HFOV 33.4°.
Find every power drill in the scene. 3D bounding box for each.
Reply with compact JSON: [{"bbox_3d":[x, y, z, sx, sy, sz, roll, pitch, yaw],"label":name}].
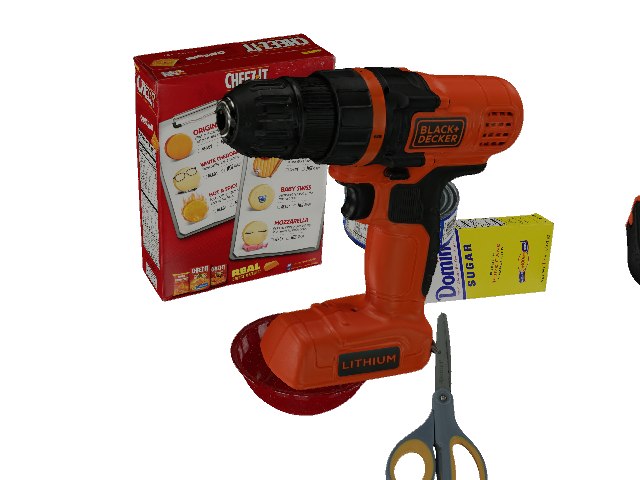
[{"bbox_3d":[0.018,-0.007,0.603,0.184,0.188,0.057,-4,32,-28],"label":"power drill"}]

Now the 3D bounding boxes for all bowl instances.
[{"bbox_3d":[-0.018,0.143,1.175,0.162,0.055,0.162,3,28,-2],"label":"bowl"}]

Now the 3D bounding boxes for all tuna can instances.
[{"bbox_3d":[0.060,-0.023,0.800,0.086,0.034,0.086,2,33,-1],"label":"tuna can"}]

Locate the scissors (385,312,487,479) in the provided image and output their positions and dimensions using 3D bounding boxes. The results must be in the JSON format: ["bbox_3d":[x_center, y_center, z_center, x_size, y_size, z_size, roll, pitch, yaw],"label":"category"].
[{"bbox_3d":[0.093,0.154,0.960,0.096,0.202,0.016,-8,-38,-8],"label":"scissors"}]

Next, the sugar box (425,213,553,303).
[{"bbox_3d":[0.191,0.021,1.285,0.176,0.093,0.048,-6,20,-23],"label":"sugar box"}]

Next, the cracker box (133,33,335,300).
[{"bbox_3d":[-0.078,-0.066,0.952,0.164,0.214,0.072,-13,34,-25],"label":"cracker box"}]

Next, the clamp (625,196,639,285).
[{"bbox_3d":[0.267,0.033,0.697,0.120,0.039,0.171,-2,45,-20],"label":"clamp"}]
